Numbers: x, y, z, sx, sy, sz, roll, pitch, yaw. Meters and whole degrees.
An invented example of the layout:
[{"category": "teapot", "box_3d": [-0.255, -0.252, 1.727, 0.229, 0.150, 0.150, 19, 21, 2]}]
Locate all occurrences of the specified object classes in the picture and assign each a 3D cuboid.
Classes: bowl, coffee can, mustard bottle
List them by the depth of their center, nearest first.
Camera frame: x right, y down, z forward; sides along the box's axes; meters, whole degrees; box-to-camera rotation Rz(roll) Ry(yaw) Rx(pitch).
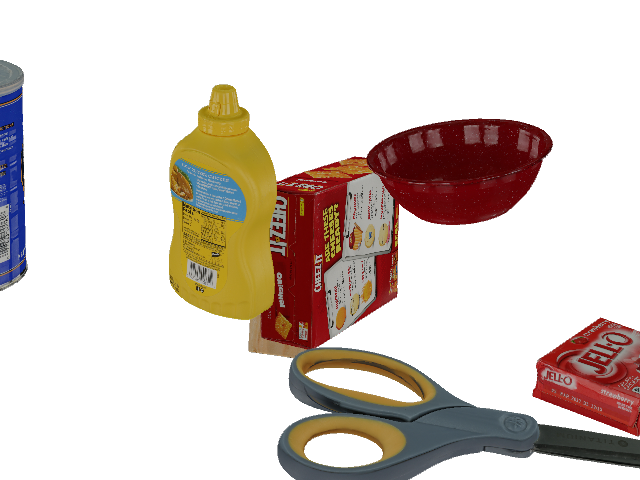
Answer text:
[{"category": "coffee can", "box_3d": [-0.249, -0.045, 0.711, 0.103, 0.140, 0.103, 4, 22, -2]}, {"category": "mustard bottle", "box_3d": [-0.081, -0.034, 0.876, 0.096, 0.192, 0.058, 22, 33, 31]}, {"category": "bowl", "box_3d": [0.124, -0.057, 0.939, 0.162, 0.055, 0.162, -8, 23, 3]}]

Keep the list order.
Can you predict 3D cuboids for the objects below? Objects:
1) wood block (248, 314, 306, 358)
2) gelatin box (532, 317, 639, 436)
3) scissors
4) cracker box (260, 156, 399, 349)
[{"category": "wood block", "box_3d": [-0.046, 0.051, 1.501, 0.090, 0.206, 0.090, 7, 22, 6]}, {"category": "gelatin box", "box_3d": [0.190, 0.085, 0.682, 0.073, 0.030, 0.089, 20, 27, 37]}, {"category": "scissors", "box_3d": [0.069, 0.092, 0.455, 0.202, 0.016, 0.096, 16, 34, 23]}, {"category": "cracker box", "box_3d": [0.014, 0.006, 1.151, 0.072, 0.164, 0.213, 8, 16, 27]}]
